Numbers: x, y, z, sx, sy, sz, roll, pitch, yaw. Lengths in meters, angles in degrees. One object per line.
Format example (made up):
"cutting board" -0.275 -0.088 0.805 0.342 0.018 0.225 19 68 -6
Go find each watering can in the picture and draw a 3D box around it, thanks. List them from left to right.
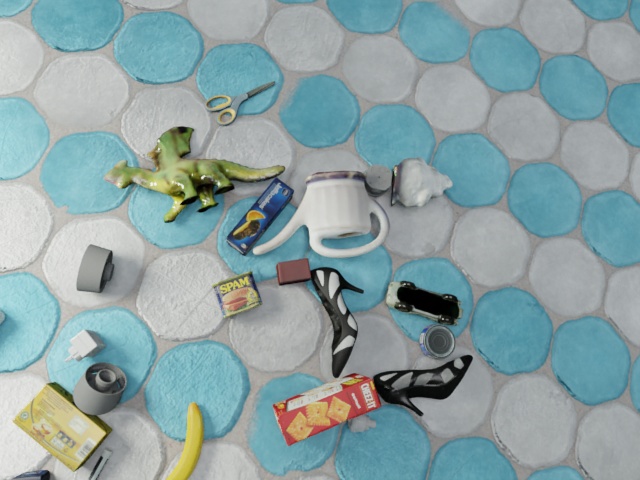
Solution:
"watering can" 0.004 -0.065 1.282 0.348 0.102 0.227 -3 75 -11

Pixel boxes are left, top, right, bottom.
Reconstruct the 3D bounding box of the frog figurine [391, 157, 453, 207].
"frog figurine" 0.270 -0.149 1.344 0.159 0.120 0.140 3 57 3

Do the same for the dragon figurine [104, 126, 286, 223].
"dragon figurine" -0.315 -0.190 1.273 0.413 0.120 0.245 -23 72 -23
